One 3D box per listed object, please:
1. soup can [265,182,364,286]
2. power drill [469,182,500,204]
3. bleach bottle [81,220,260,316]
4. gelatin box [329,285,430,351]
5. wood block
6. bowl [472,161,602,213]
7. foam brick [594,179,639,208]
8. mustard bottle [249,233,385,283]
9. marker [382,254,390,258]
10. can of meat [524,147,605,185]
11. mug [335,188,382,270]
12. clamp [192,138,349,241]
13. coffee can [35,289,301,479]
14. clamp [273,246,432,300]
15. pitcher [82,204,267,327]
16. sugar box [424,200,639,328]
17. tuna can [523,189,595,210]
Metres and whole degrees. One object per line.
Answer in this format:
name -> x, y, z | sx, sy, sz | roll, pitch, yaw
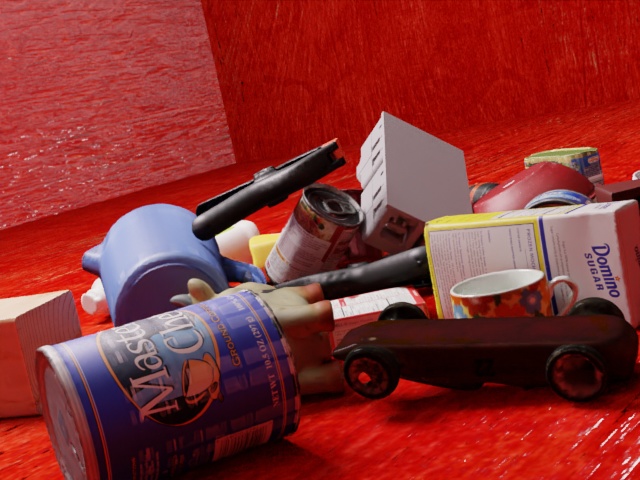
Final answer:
soup can -> -0.007, 0.001, 1.097 | 0.068, 0.102, 0.068 | 21, 31, -14
power drill -> 0.153, -0.033, 1.377 | 0.187, 0.057, 0.185 | -13, 4, -25
bleach bottle -> -0.188, 0.041, 1.340 | 0.103, 0.068, 0.250 | -5, 13, 41
gelatin box -> 0.046, 0.068, 0.932 | 0.089, 0.030, 0.073 | -12, 10, -2
wood block -> -0.324, 0.110, 0.965 | 0.206, 0.090, 0.090 | -8, 9, 21
bowl -> 0.214, -0.037, 1.128 | 0.162, 0.055, 0.162 | -32, 2, 1
foam brick -> 0.289, -0.014, 0.976 | 0.053, 0.078, 0.051 | -12, 7, -1
mustard bottle -> 0.014, 0.006, 1.285 | 0.191, 0.058, 0.096 | -12, -6, 0
marker -> 0.124, 0.016, 1.207 | 0.121, 0.020, 0.020 | -11, 8, 5
can of meat -> 0.296, -0.065, 1.283 | 0.057, 0.084, 0.102 | -17, 10, -28
mug -> 0.024, -0.007, 1.177 | 0.093, 0.081, 0.117 | -8, -16, 0
clamp -> -0.054, -0.048, 1.047 | 0.171, 0.039, 0.120 | -28, 16, 9
coffee can -> -0.097, 0.098, 0.677 | 0.140, 0.103, 0.103 | -16, 9, -25
clamp -> 0.044, 0.039, 1.022 | 0.210, 0.036, 0.164 | -12, -10, 18
pitcher -> -0.141, 0.045, 1.053 | 0.149, 0.145, 0.243 | -38, 15, -3
sugar box -> 0.170, 0.022, 0.847 | 0.177, 0.093, 0.048 | -4, 11, 40
tuna can -> 0.215, 0.000, 0.958 | 0.086, 0.086, 0.033 | -8, 11, 26
